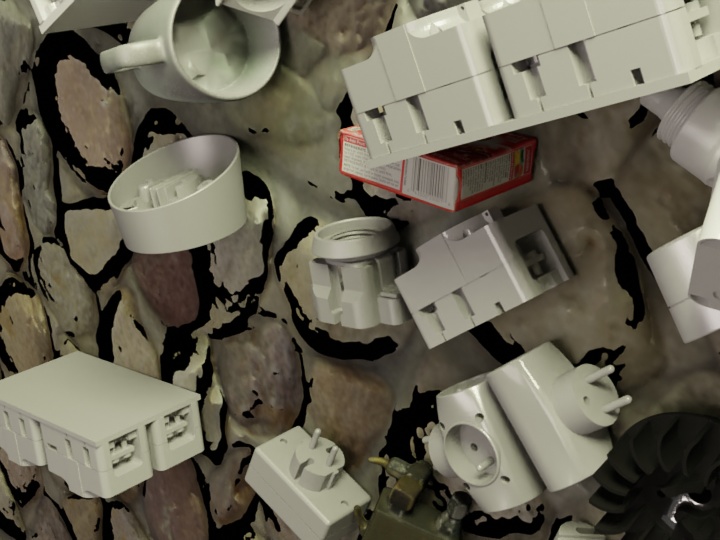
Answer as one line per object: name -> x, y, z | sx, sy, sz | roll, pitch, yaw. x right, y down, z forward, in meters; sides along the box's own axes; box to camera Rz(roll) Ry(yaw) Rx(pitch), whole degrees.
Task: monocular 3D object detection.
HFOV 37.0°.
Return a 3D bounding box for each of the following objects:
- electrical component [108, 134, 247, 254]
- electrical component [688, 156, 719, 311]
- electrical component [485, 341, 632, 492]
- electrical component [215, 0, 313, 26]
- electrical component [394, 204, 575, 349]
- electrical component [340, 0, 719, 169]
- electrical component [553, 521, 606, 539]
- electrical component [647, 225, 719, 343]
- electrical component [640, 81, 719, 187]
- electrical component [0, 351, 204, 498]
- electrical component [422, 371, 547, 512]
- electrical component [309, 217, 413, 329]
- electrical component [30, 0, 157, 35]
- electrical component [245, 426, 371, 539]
electrical component -> -0.130, -0.053, 0.775 | 0.099, 0.099, 0.064 | 10, 119, 42
electrical component -> 0.202, -0.010, 0.450 | 0.113, 0.057, 0.078 | 17, 162, 19
electrical component -> 0.121, 0.078, 0.615 | 0.079, 0.043, 0.077 | -36, 80, 45
electrical component -> -0.042, -0.214, 0.640 | 0.121, 0.079, 0.063 | -43, 45, 45
electrical component -> 0.069, 0.001, 0.630 | 0.089, 0.050, 0.055 | -32, 83, 46
electrical component -> 0.090, -0.107, 0.503 | 0.186, 0.105, 0.060 | -9, 104, 49
electrical component -> 0.129, 0.181, 0.653 | 0.040, 0.040, 0.046 | 35, 123, 30
electrical component -> 0.174, 0.003, 0.527 | 0.055, 0.055, 0.047 | -35, 77, 46
electrical component -> 0.163, -0.070, 0.515 | 0.062, 0.043, 0.043 | 43, 131, 25
electrical component -> -0.237, 0.134, 0.945 | 0.186, 0.105, 0.060 | 12, 114, 42
electrical component -> 0.070, 0.110, 0.677 | 0.079, 0.044, 0.077 | -23, 89, 46
electrical component -> 0.000, 0.000, 0.694 | 0.078, 0.058, 0.057 | 8, 115, 43
electrical component -> -0.161, -0.227, 0.737 | 0.150, 0.089, 0.061 | -23, 89, 47
electrical component -> -0.034, 0.149, 0.794 | 0.083, 0.047, 0.075 | 41, 130, 26
